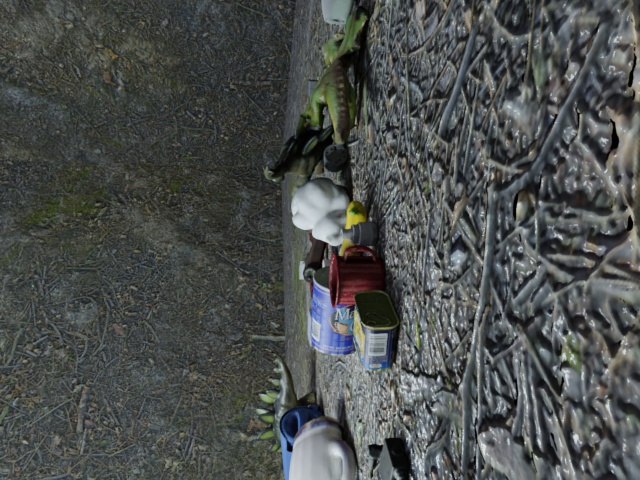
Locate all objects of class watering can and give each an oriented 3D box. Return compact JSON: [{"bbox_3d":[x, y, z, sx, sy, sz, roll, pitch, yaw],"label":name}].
[{"bbox_3d":[-0.032,0.540,1.145,0.103,0.342,0.230,30,31,-19],"label":"watering can"}]

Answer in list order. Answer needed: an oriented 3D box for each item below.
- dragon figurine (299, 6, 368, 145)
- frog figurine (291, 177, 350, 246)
[{"bbox_3d":[0.044,-0.340,1.021,0.122,0.239,0.417,8,21,-11],"label":"dragon figurine"},{"bbox_3d":[0.003,-0.057,1.139,0.137,0.163,0.120,-16,-48,11],"label":"frog figurine"}]
